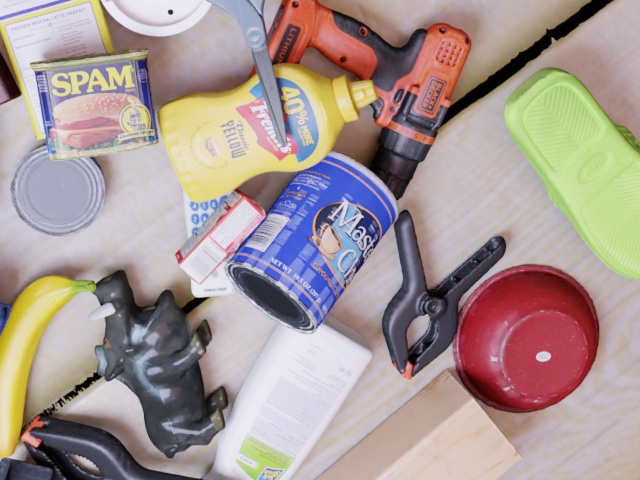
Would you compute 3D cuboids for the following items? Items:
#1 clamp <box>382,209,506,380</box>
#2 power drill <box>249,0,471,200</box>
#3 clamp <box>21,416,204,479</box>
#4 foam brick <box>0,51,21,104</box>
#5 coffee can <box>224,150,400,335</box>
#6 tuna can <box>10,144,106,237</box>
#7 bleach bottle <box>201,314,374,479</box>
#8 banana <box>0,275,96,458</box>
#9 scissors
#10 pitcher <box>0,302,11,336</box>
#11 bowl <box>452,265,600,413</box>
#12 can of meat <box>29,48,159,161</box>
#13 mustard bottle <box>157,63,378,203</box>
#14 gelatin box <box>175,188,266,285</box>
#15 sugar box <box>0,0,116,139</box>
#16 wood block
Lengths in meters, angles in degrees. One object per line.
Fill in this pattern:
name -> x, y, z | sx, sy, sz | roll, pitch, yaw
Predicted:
clamp -> 0.101, 0.053, 1.068 | 0.120, 0.039, 0.171 | 25, 96, -12
power drill -> 0.030, -0.141, 1.010 | 0.187, 0.057, 0.184 | 20, 101, -14
clamp -> -0.201, 0.249, 1.045 | 0.210, 0.036, 0.165 | 30, 121, -3
foam brick -> -0.303, -0.140, 0.943 | 0.051, 0.078, 0.053 | -24, 102, -3
coffee can -> -0.006, 0.001, 0.984 | 0.102, 0.103, 0.140 | 42, 69, -15
tuna can -> -0.243, -0.048, 0.993 | 0.086, 0.034, 0.086 | -2, 101, -9
bleach bottle -> -0.054, 0.185, 1.058 | 0.102, 0.068, 0.251 | 32, 97, -12
banana -> -0.278, 0.108, 1.006 | 0.037, 0.070, 0.198 | 11, 110, -50
scissors -> -0.074, -0.181, 0.918 | 0.096, 0.016, 0.202 | 1, 94, 11
pitcher -> -0.412, 0.065, 0.938 | 0.243, 0.145, 0.149 | 30, 82, -4
bowl -> 0.220, 0.109, 1.091 | 0.162, 0.055, 0.162 | -2, 102, -9
can of meat -> -0.194, -0.119, 0.928 | 0.102, 0.057, 0.084 | -9, 104, -11
mustard bottle -> -0.042, -0.105, 0.954 | 0.192, 0.058, 0.096 | -17, 103, 11
gelatin box -> -0.091, -0.004, 0.974 | 0.030, 0.073, 0.089 | 44, 88, -13
sugar box -> -0.237, -0.186, 0.961 | 0.093, 0.048, 0.176 | -17, 101, -7
wood block -> 0.087, 0.241, 1.077 | 0.206, 0.091, 0.090 | -40, 105, 0
